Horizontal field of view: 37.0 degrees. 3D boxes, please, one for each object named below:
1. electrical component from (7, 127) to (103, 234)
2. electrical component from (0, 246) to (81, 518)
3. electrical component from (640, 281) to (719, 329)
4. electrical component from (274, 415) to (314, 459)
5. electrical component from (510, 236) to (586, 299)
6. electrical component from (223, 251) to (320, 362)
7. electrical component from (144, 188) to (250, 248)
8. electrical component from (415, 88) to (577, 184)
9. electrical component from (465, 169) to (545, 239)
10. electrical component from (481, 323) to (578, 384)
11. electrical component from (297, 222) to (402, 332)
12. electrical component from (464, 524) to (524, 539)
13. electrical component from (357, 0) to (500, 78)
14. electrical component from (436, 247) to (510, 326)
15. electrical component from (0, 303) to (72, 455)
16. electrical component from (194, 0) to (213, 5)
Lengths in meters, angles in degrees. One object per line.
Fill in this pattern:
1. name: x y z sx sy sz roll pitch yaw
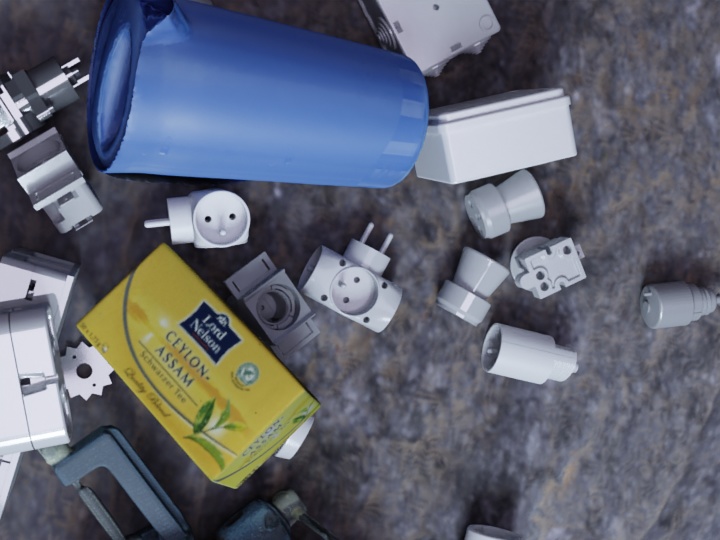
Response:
1. electrical component: -0.232 -0.067 0.826 0.042 0.081 0.063 -32 129 -6
2. electrical component: -0.271 0.080 0.815 0.060 0.105 0.186 17 92 -13
3. electrical component: 0.288 0.030 0.959 0.078 0.040 0.040 -5 96 -11
4. electrical component: -0.072 0.125 0.892 0.055 0.048 0.066 31 89 -5
5. electrical component: 0.157 -0.004 0.921 0.066 0.055 0.048 -25 100 -8
6. electrical component: -0.075 0.030 0.871 0.042 0.064 0.081 -37 102 -20
7. electrical component: -0.130 -0.040 0.847 0.079 0.077 0.044 -7 97 -11
8. electrical component: 0.104 -0.109 0.873 0.109 0.109 0.056 -14 101 -10
9. electrical component: 0.123 -0.055 0.914 0.055 0.045 0.045 -23 100 -8
10. electrical component: 0.151 0.076 0.934 0.081 0.043 0.043 14 92 -13
11. electrical component: 0.000 0.000 0.894 0.077 0.044 0.079 28 89 -13
12. electrical component: 0.114 0.252 0.938 0.055 0.055 0.047 12 89 -13
13. electrical component: 0.057 -0.213 0.883 0.100 0.048 0.099 -30 100 -8
14. electrical component: 0.095 0.014 0.916 0.045 0.045 0.055 30 89 -13
15. electrical component: -0.236 0.075 0.738 0.059 0.054 0.095 -10 97 -11
16. electrical component: -0.125 -0.192 0.852 0.044 0.044 0.065 -42 107 -5
